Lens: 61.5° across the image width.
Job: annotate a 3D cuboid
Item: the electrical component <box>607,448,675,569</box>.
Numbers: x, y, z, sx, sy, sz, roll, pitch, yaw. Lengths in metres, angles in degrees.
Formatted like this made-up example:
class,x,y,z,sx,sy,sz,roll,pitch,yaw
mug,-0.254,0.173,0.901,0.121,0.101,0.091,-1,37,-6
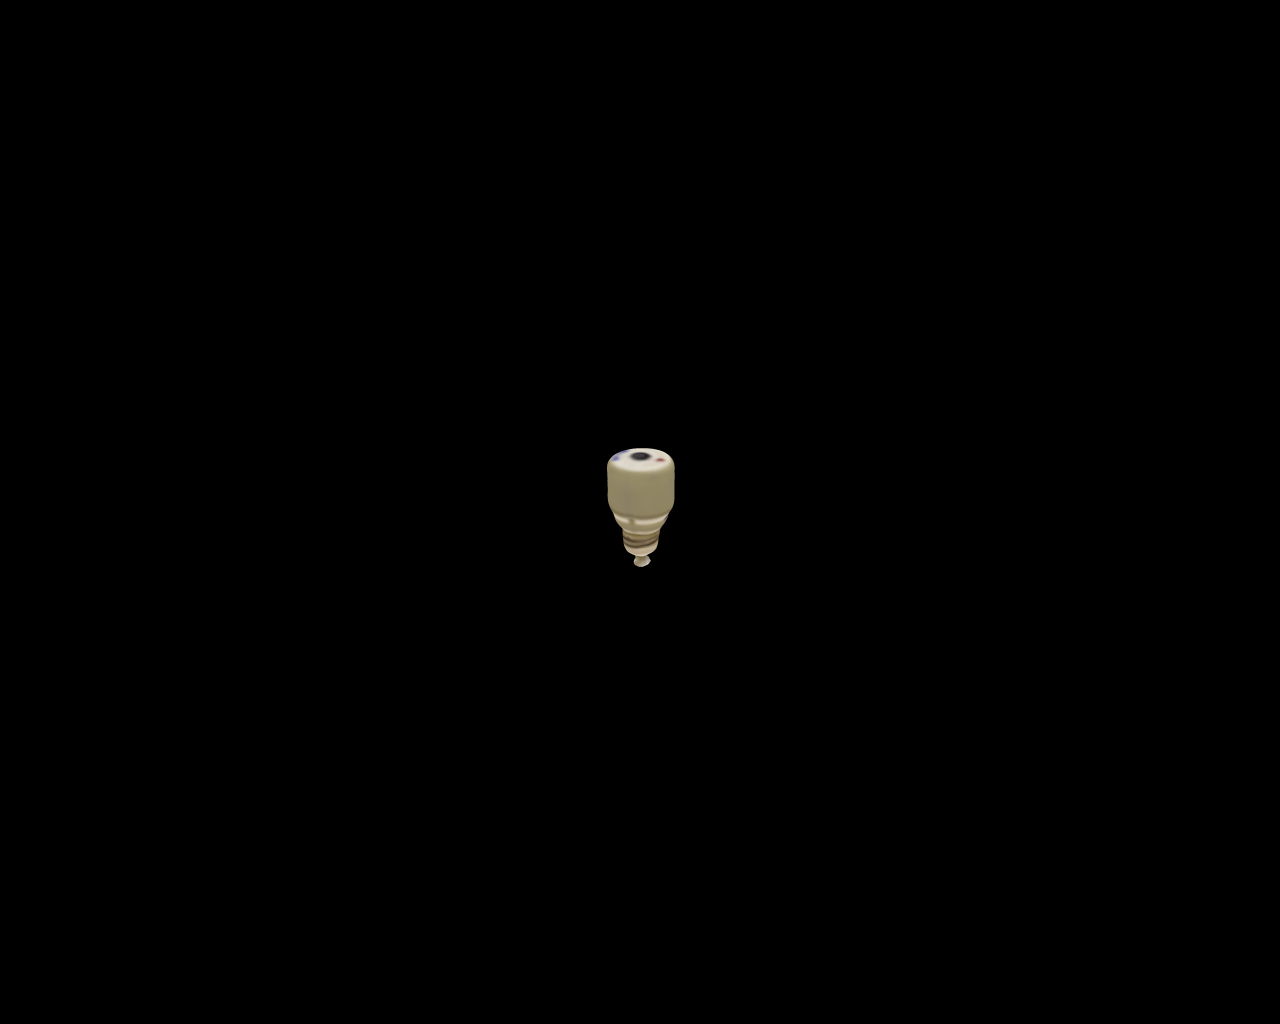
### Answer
class,x,y,z,sx,sy,sz,roll,pitch,yaw
electrical component,0.001,-0.003,0.650,0.040,0.078,0.040,0,26,0
